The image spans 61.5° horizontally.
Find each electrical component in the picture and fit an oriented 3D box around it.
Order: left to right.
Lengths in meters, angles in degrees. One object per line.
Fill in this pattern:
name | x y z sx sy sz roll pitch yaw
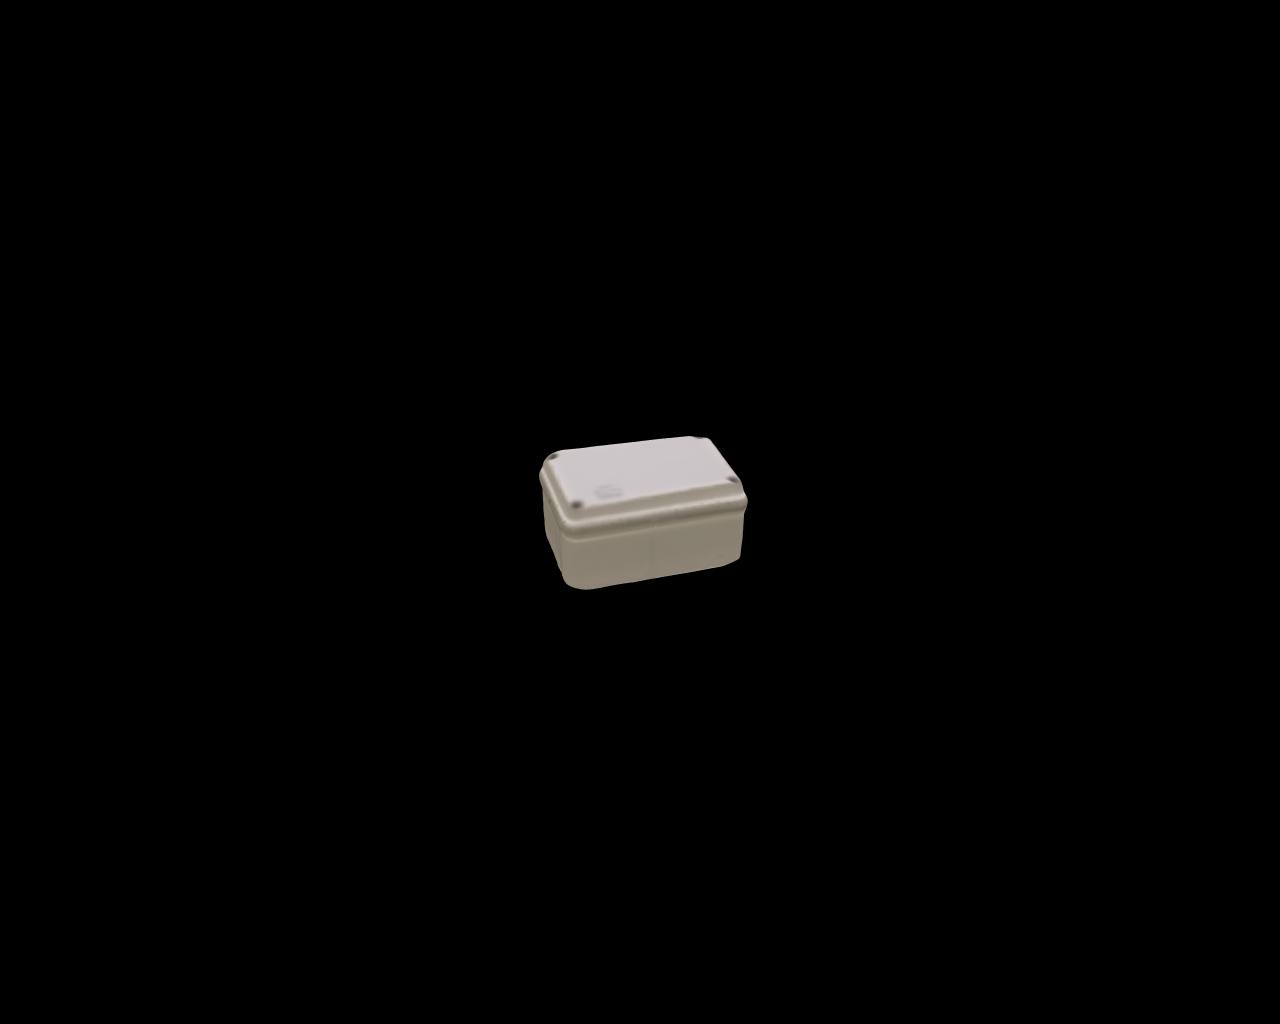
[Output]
electrical component | 0.001 -0.003 0.650 0.113 0.057 0.078 -8 32 -14
